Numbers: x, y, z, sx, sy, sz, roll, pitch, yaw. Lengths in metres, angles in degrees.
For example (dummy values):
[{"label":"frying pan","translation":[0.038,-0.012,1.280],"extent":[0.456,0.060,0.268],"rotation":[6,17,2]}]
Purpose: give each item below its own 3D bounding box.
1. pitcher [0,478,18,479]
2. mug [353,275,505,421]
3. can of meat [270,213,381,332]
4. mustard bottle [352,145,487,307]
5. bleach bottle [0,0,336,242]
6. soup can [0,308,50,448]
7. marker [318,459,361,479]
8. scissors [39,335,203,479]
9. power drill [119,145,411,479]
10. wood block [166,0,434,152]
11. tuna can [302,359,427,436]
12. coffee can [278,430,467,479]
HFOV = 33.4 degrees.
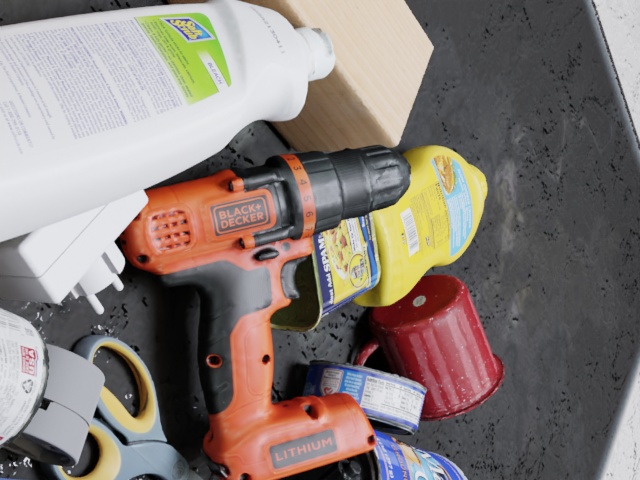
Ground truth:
[{"label":"pitcher","translation":[-0.133,0.188,0.519],"extent":[0.242,0.149,0.145],"rotation":[20,60,-55]},{"label":"mug","translation":[0.077,0.086,0.826],"extent":[0.117,0.093,0.081],"rotation":[-27,112,-10]},{"label":"can of meat","translation":[-0.005,0.001,0.728],"extent":[0.083,0.058,0.102],"rotation":[-25,111,-52]},{"label":"mustard bottle","translation":[0.080,-0.023,0.839],"extent":[0.191,0.058,0.096],"rotation":[-28,108,-49]},{"label":"bleach bottle","translation":[-0.090,-0.068,0.539],"extent":[0.250,0.068,0.102],"rotation":[-20,74,-37]},{"label":"soup can","translation":[-0.182,0.053,0.482],"extent":[0.102,0.069,0.068],"rotation":[33,65,-50]},{"label":"marker","translation":[-0.019,0.174,0.674],"extent":[0.020,0.121,0.020],"rotation":[38,26,-22]},{"label":"scissors","translation":[-0.102,0.146,0.635],"extent":[0.096,0.016,0.201],"rotation":[-52,130,-40]},{"label":"power drill","translation":[-0.018,0.042,0.648],"extent":[0.184,0.057,0.187],"rotation":[-13,99,-18]},{"label":"wood block","translation":[-0.021,-0.153,0.673],"extent":[0.206,0.090,0.090],"rotation":[47,55,-43]},{"label":"tuna can","translation":[0.030,0.112,0.755],"extent":[0.086,0.086,0.033],"rotation":[31,68,-49]},{"label":"coffee can","translation":[0.034,0.186,0.748],"extent":[0.140,0.103,0.103],"rotation":[32,66,-49]}]
